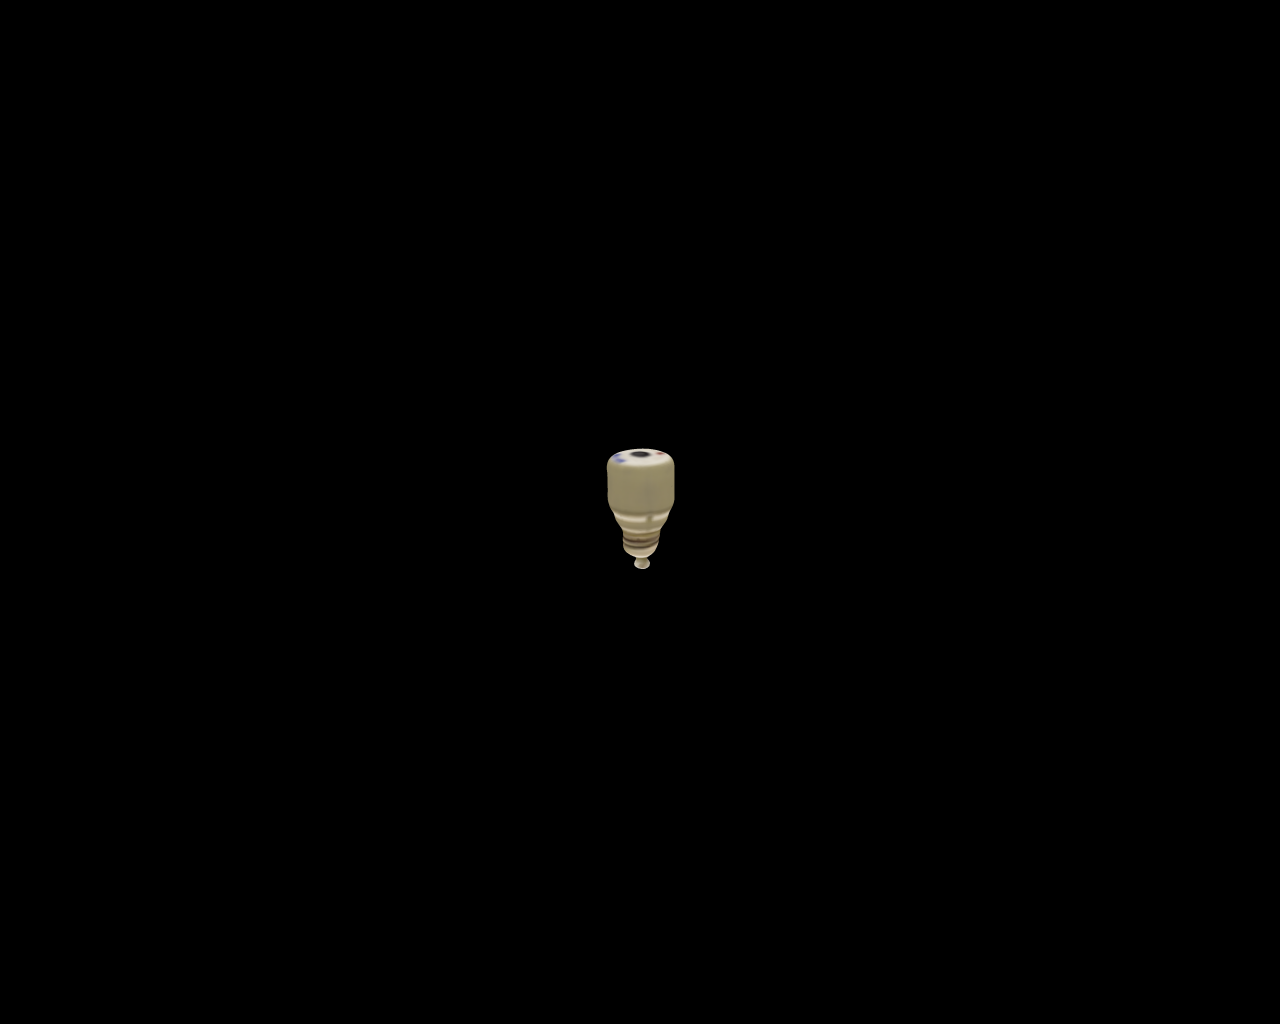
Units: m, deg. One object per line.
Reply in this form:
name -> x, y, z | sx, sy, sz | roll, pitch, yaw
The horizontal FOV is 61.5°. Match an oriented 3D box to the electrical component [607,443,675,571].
electrical component -> 0.001, -0.003, 0.650 | 0.040, 0.078, 0.040 | 0, 19, 0
